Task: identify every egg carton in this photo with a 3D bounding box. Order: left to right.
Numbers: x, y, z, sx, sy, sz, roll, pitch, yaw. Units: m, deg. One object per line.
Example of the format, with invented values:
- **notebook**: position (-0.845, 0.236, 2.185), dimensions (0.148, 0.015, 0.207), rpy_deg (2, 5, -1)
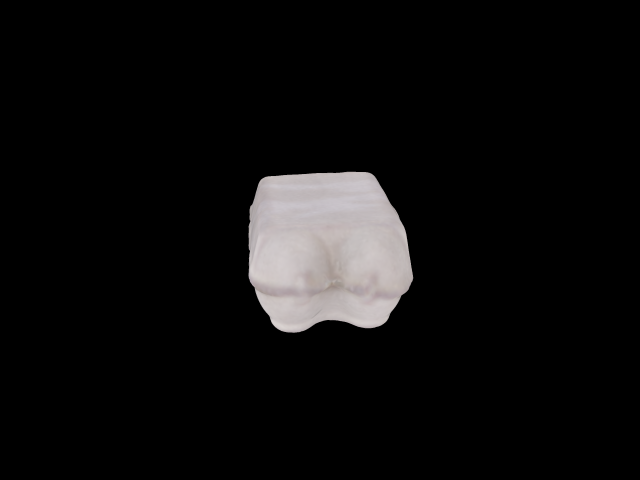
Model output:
- **egg carton**: position (0.004, 0.001, 0.400), dimensions (0.107, 0.069, 0.150), rpy_deg (-3, 26, -6)
